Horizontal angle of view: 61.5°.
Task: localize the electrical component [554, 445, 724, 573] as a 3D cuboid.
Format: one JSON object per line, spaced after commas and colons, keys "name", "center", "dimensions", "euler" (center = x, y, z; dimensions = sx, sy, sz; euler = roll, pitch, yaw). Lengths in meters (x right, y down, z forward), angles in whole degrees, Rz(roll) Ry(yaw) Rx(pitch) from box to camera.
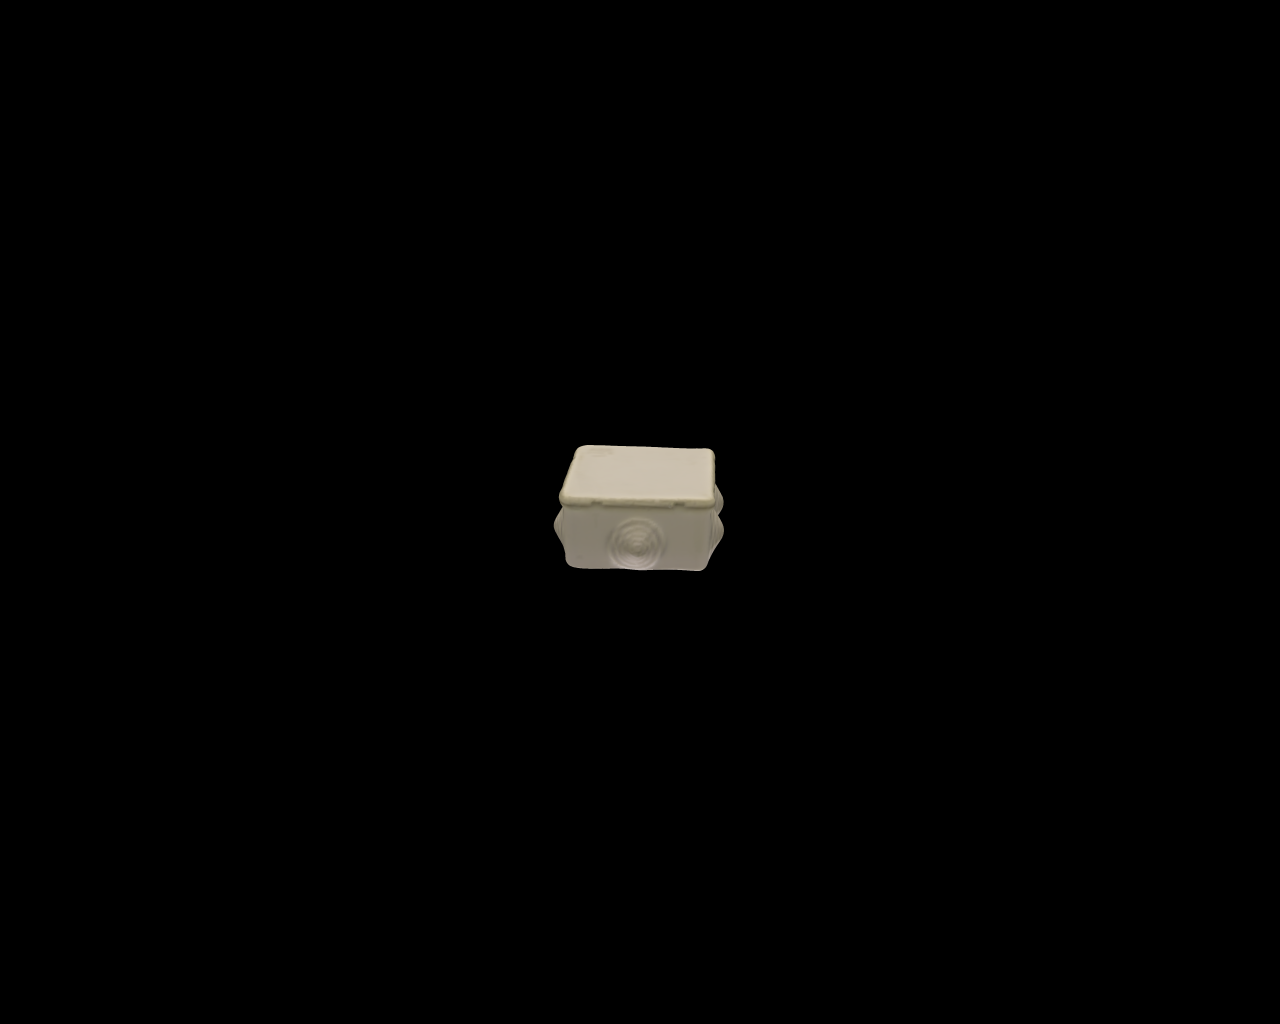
{"name": "electrical component", "center": [0.001, -0.003, 0.650], "dimensions": [0.100, 0.048, 0.100], "euler": [1, 24, 3]}
